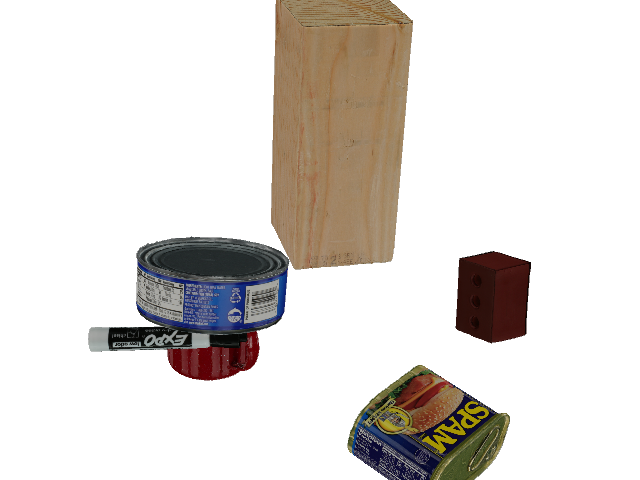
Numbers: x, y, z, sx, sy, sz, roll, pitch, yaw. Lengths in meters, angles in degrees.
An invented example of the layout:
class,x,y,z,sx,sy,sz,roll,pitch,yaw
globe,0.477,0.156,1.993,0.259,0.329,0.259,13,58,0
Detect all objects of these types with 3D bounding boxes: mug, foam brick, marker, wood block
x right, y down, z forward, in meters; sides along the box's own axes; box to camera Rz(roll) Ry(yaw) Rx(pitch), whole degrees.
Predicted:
class,x,y,z,sx,sy,sz,roll,pitch,yaw
mug,-0.100,0.085,1.027,0.117,0.081,0.093,25,34,38
foam brick,0.171,0.056,1.062,0.051,0.078,0.053,-12,19,-36
marker,-0.117,0.075,0.822,0.121,0.020,0.020,-1,0,0
wood block,0.013,-0.090,0.874,0.090,0.206,0.091,-5,29,-14

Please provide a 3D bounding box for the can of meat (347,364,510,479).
class,x,y,z,sx,sy,sz,roll,pitch,yaw
can of meat,0.084,0.151,0.832,0.084,0.057,0.101,31,40,30

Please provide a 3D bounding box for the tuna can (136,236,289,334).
class,x,y,z,sx,sy,sz,roll,pitch,yaw
tuna can,-0.061,0.025,0.604,0.086,0.034,0.086,4,14,-1
